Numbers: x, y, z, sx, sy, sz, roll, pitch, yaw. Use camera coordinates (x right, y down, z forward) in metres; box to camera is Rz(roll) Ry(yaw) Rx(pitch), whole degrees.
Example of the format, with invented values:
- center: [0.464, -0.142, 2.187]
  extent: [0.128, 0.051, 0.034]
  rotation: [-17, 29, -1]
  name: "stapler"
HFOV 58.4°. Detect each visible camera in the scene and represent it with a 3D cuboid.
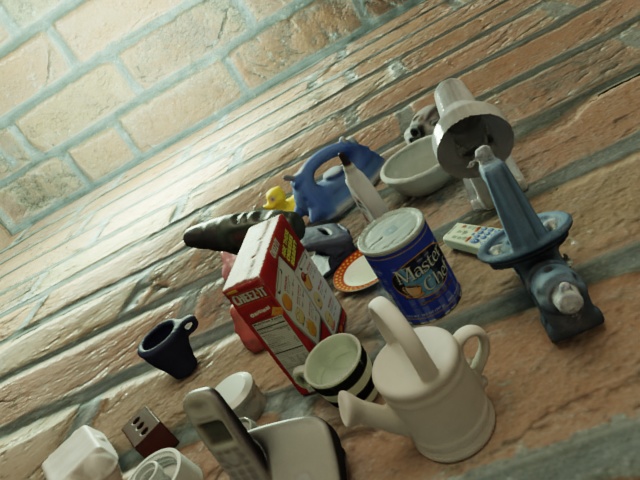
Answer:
- center: [0.268, -0.251, 1.237]
  extent: [0.142, 0.101, 0.137]
  rotation: [4, 44, 52]
  name: "camera"

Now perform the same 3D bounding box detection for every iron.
- center: [0.036, -0.153, 1.280]
  extent: [0.259, 0.142, 0.118]
  rotation: [-42, 27, -19]
  name: "iron"

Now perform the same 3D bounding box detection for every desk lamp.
- center: [0.255, -0.155, 0.948]
  extent: [0.117, 0.214, 0.203]
  rotation: [-24, 27, 17]
  name: "desk lamp"

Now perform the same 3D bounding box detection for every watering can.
- center: [0.101, 0.145, 0.613]
  extent: [0.173, 0.194, 0.100]
  rotation: [-44, 28, -23]
  name: "watering can"

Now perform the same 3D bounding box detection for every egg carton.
- center: [-0.378, 0.365, 0.913]
  extent: [0.107, 0.069, 0.149]
  rotation: [-45, 28, -24]
  name: "egg carton"

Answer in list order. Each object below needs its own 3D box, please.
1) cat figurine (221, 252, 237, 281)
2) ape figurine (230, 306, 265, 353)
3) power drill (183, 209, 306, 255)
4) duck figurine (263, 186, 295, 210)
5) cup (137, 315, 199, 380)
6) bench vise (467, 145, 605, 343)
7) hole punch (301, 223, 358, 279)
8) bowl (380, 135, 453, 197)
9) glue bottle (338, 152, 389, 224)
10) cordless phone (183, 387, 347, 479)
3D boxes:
- center: [-0.150, 0.058, 1.144]
  extent: [0.067, 0.118, 0.128]
  rotation: [-19, 28, 26]
  name: "cat figurine"
- center: [-0.121, 0.143, 0.990]
  extent: [0.077, 0.092, 0.076]
  rotation: [-16, 30, 32]
  name: "ape figurine"
- center: [-0.109, 0.036, 1.029]
  extent: [0.229, 0.209, 0.075]
  rotation: [-18, 29, 27]
  name: "power drill"
- center: [-0.090, -0.091, 1.379]
  extent: [0.105, 0.086, 0.077]
  rotation: [-42, 27, -18]
  name: "duck figurine"
- center: [-0.257, 0.198, 1.043]
  extent: [0.118, 0.095, 0.091]
  rotation: [-36, 26, -8]
  name: "cup"
- center: [0.256, -0.005, 0.674]
  extent: [0.121, 0.220, 0.207]
  rotation: [-35, 26, -4]
  name: "bench vise"
- center: [0.010, 0.004, 1.089]
  extent: [0.101, 0.091, 0.108]
  rotation: [-35, 26, -6]
  name: "hole punch"
- center: [0.208, -0.136, 1.133]
  extent: [0.167, 0.075, 0.167]
  rotation: [-26, 26, 14]
  name: "bowl"
- center: [0.079, -0.097, 1.094]
  extent: [0.037, 0.173, 0.078]
  rotation: [-38, 26, -11]
  name: "glue bottle"
- center: [-0.063, 0.233, 0.655]
  extent: [0.147, 0.185, 0.094]
  rotation: [-23, 27, 19]
  name: "cordless phone"
